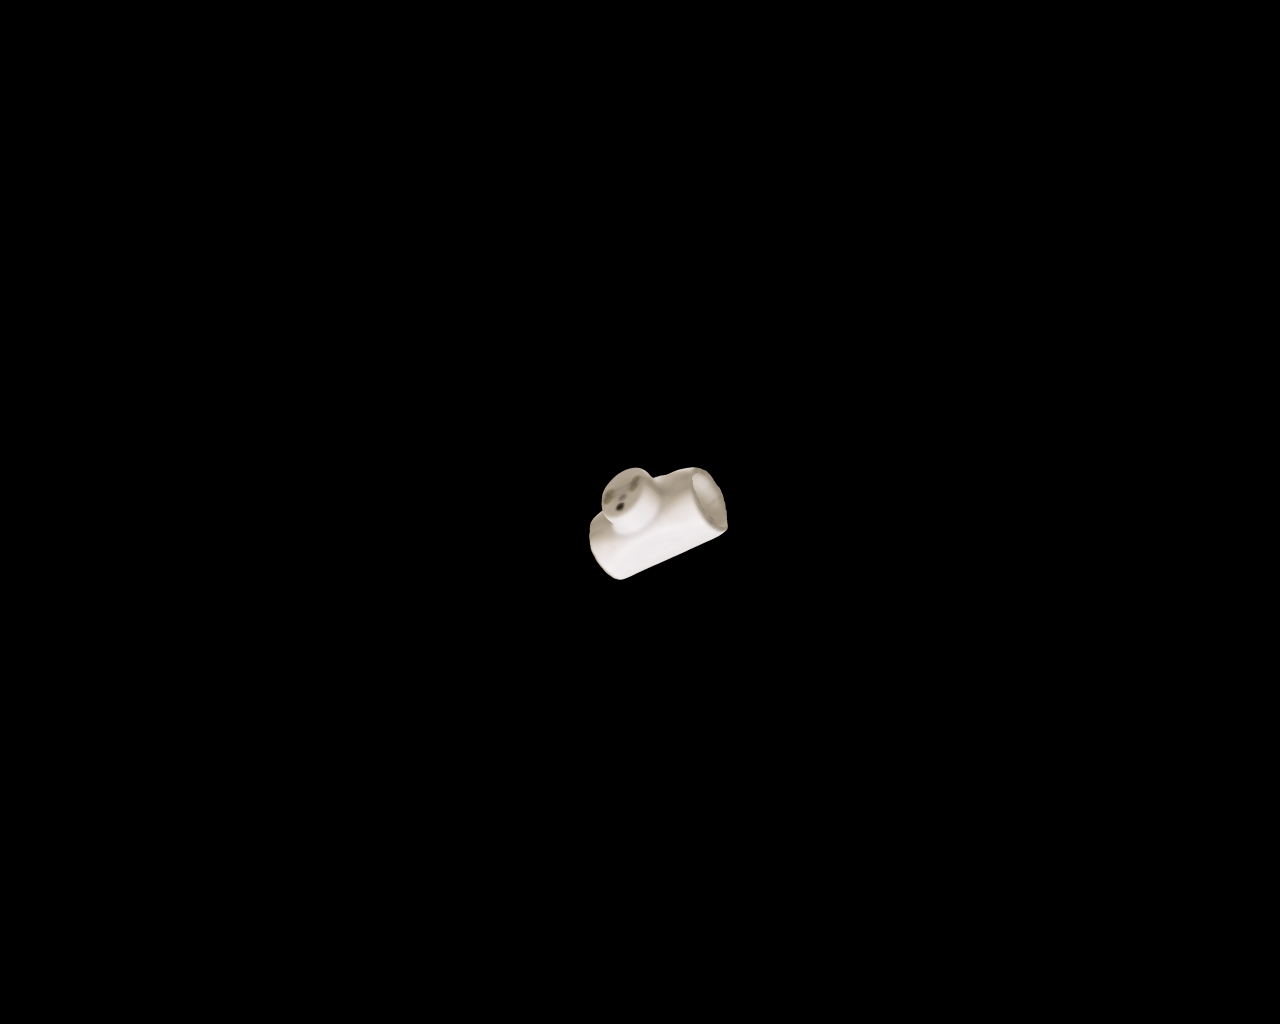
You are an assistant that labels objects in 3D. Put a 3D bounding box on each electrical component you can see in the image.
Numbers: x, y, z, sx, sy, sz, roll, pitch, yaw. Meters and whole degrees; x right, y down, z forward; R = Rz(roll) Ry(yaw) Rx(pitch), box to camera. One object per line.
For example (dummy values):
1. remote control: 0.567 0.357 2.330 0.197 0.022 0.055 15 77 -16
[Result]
1. electrical component: 0.001 -0.003 0.650 0.077 0.044 0.079 -26 -49 25
